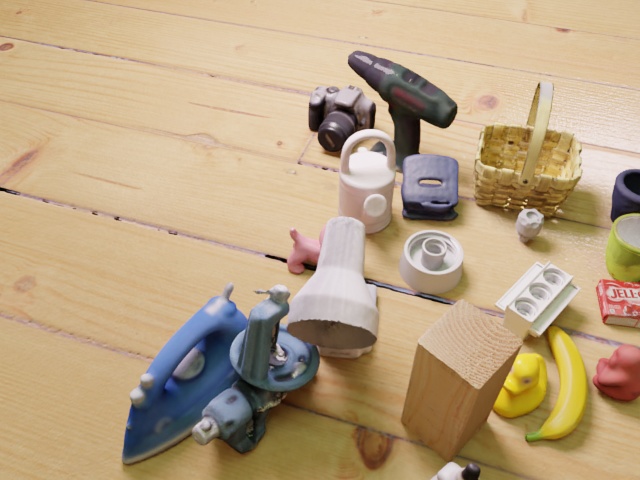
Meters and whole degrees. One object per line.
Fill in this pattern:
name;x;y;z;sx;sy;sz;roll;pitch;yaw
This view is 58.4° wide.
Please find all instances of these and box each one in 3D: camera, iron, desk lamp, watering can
camera;0.032;-0.258;1.199;0.143;0.101;0.137;18;51;16
iron;-0.186;0.176;0.783;0.118;0.141;0.259;26;53;22
desk lamp;0.027;0.084;0.815;0.118;0.214;0.203;6;48;6
watering can;0.086;-0.105;0.998;0.101;0.194;0.172;-21;51;-17

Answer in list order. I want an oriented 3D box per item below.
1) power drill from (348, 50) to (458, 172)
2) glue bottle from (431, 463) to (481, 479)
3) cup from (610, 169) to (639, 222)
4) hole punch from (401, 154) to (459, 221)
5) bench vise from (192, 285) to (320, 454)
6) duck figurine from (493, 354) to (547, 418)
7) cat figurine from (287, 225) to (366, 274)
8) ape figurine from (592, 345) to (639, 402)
power drill;0.149;-0.243;1.113;0.229;0.208;0.076;26;53;22
glue bottle;0.159;0.291;0.656;0.037;0.173;0.078;-32;55;-25
cup;0.574;-0.060;1.023;0.117;0.095;0.092;33;56;27
hole punch;0.205;-0.097;1.060;0.108;0.091;0.101;2;48;3
bench vise;-0.073;0.170;0.735;0.121;0.220;0.207;15;50;14
duck figurine;0.284;0.190;0.805;0.105;0.086;0.077;-35;57;-27
cat figurine;0.009;0.003;0.953;0.127;0.118;0.067;7;48;7
ape figurine;0.427;0.181;0.809;0.078;0.092;0.076;-18;50;-15
